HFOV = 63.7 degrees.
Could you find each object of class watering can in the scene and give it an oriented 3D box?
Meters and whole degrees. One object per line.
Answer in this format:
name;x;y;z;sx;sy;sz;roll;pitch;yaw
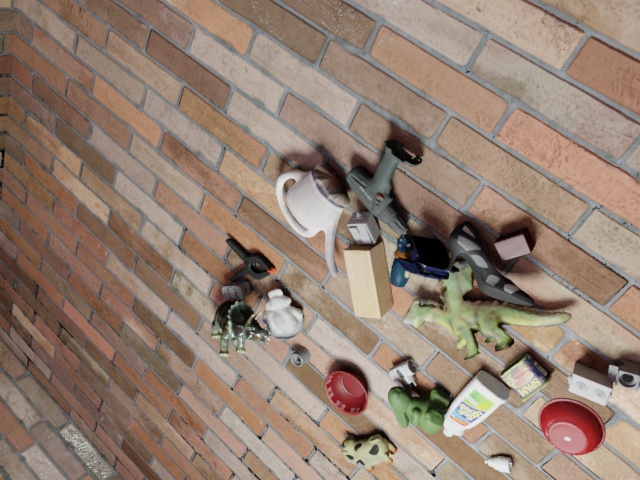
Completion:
watering can;0.005;-0.077;1.525;0.221;0.105;0.349;-40;82;36

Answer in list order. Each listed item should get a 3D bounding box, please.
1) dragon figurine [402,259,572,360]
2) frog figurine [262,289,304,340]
dragon figurine;0.408;0.167;1.356;0.406;0.123;0.244;-28;82;28
frog figurine;-0.124;0.245;1.722;0.137;0.123;0.158;-1;99;0
